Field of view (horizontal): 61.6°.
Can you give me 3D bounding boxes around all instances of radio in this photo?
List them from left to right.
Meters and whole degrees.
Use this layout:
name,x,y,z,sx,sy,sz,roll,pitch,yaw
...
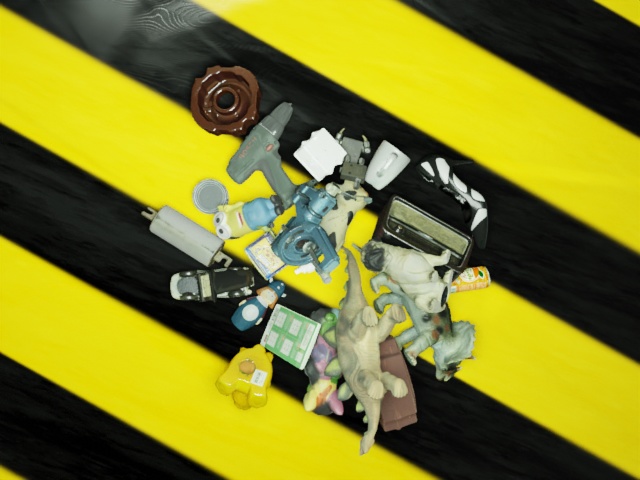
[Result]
name,x,y,z,sx,sy,sz,roll,pitch,yaw
radio,0.241,0.003,1.274,0.230,0.073,0.131,28,49,1

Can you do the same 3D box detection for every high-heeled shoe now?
name,x,y,z,sx,sy,sz,roll,pitch,yaw
high-heeled shoe,0.320,-0.091,1.305,0.145,0.086,0.248,-9,86,4

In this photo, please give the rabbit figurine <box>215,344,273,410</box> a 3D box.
name,x,y,z,sx,sy,sz,roll,pitch,yaw
rabbit figurine,-0.175,0.329,1.270,0.122,0.173,0.162,10,45,-1

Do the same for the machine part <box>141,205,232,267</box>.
name,x,y,z,sx,sy,sz,roll,pitch,yaw
machine part,-0.319,-0.010,1.297,0.243,0.079,0.079,31,90,0

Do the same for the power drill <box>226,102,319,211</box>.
name,x,y,z,sx,sy,sz,roll,pitch,yaw
power drill,-0.096,-0.191,1.299,0.232,0.086,0.207,-43,95,-2

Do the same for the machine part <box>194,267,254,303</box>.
name,x,y,z,sx,sy,sz,roll,pitch,yaw
machine part,-0.223,0.100,1.264,0.139,0.039,0.084,-14,76,-1

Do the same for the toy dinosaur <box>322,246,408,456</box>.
name,x,y,z,sx,sy,sz,roll,pitch,yaw
toy dinosaur,0.080,0.197,1.112,0.105,0.198,0.471,18,57,-25

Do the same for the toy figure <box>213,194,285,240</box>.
name,x,y,z,sx,sy,sz,roll,pitch,yaw
toy figure,-0.168,-0.050,1.273,0.180,0.089,0.082,-20,60,16

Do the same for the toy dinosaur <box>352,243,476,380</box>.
name,x,y,z,sx,sy,sz,roll,pitch,yaw
toy dinosaur,0.240,0.157,1.288,0.192,0.131,0.404,-23,86,-13

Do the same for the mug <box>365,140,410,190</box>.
name,x,y,z,sx,sy,sz,roll,pitch,yaw
mug,0.157,-0.172,1.292,0.081,0.109,0.107,34,102,-8

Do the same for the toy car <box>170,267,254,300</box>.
name,x,y,z,sx,sy,sz,roll,pitch,yaw
toy car,-0.262,0.106,1.308,0.202,0.056,0.073,-4,84,-2

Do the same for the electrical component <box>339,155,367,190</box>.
name,x,y,z,sx,sy,sz,roll,pitch,yaw
electrical component,0.078,-0.161,1.277,0.063,0.021,0.094,11,58,1

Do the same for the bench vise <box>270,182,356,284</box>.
name,x,y,z,sx,sy,sz,roll,pitch,yaw
bench vise,-0.009,-0.008,1.180,0.223,0.241,0.128,-40,135,12

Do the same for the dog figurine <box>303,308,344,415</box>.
name,x,y,z,sx,sy,sz,roll,pitch,yaw
dog figurine,0.014,0.286,1.222,0.108,0.219,0.191,9,128,-7

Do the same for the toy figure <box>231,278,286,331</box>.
name,x,y,z,sx,sy,sz,roll,pitch,yaw
toy figure,-0.145,0.156,1.309,0.154,0.058,0.064,-42,119,-2

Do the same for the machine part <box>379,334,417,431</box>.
name,x,y,z,sx,sy,sz,roll,pitch,yaw
machine part,0.151,0.317,1.238,0.087,0.201,0.201,-17,90,-4

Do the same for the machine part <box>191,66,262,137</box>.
name,x,y,z,sx,sy,sz,roll,pitch,yaw
machine part,-0.225,-0.333,1.300,0.179,0.056,0.179,-1,83,5

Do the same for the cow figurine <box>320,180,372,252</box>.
name,x,y,z,sx,sy,sz,roll,pitch,yaw
cow figurine,0.048,-0.062,1.297,0.127,0.085,0.194,18,87,5

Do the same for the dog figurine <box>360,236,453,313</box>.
name,x,y,z,sx,sy,sz,roll,pitch,yaw
dog figurine,0.190,0.082,1.213,0.191,0.121,0.172,11,122,32

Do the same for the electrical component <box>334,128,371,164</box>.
name,x,y,z,sx,sy,sz,roll,pitch,yaw
electrical component,0.073,-0.225,1.317,0.102,0.045,0.078,22,88,-1
